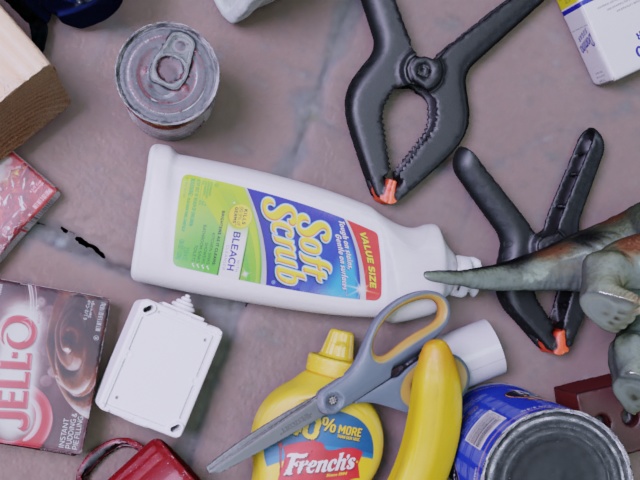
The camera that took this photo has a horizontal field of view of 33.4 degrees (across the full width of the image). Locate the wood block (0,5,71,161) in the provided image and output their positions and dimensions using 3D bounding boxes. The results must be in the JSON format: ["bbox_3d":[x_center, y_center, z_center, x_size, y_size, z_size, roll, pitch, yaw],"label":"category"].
[{"bbox_3d":[-0.271,-0.152,0.712,0.090,0.091,0.206,-41,84,-9],"label":"wood block"}]

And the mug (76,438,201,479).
[{"bbox_3d":[-0.124,0.187,0.749,0.081,0.093,0.117,-43,58,-11],"label":"mug"}]

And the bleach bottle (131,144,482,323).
[{"bbox_3d":[-0.005,0.001,0.773,0.250,0.068,0.102,9,89,-9],"label":"bleach bottle"}]

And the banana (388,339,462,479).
[{"bbox_3d":[0.054,0.164,0.728,0.069,0.037,0.198,28,93,-33],"label":"banana"}]

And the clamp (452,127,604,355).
[{"bbox_3d":[0.174,-0.003,0.804,0.120,0.039,0.171,-17,98,-7],"label":"clamp"}]

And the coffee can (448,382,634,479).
[{"bbox_3d":[0.143,0.159,0.747,0.102,0.140,0.103,0,89,-7],"label":"coffee can"}]

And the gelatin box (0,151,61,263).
[{"bbox_3d":[-0.242,-0.025,0.760,0.073,0.030,0.089,41,84,-4],"label":"gelatin box"}]

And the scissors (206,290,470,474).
[{"bbox_3d":[0.025,0.119,0.739,0.201,0.016,0.096,-44,102,-11],"label":"scissors"}]

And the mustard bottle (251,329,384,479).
[{"bbox_3d":[-0.005,0.159,0.771,0.096,0.058,0.191,13,87,-8],"label":"mustard bottle"}]

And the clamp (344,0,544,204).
[{"bbox_3d":[0.083,-0.128,0.796,0.164,0.036,0.210,8,91,-8],"label":"clamp"}]

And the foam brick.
[{"bbox_3d":[0.224,0.129,0.801,0.078,0.051,0.053,-12,90,-6],"label":"foam brick"}]

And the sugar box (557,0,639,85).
[{"bbox_3d":[0.219,-0.215,0.809,0.093,0.048,0.176,-25,96,-6],"label":"sugar box"}]

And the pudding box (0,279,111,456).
[{"bbox_3d":[-0.202,0.088,0.747,0.090,0.039,0.113,11,77,-14],"label":"pudding box"}]

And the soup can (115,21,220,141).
[{"bbox_3d":[-0.105,-0.107,0.741,0.068,0.102,0.068,0,89,-7],"label":"soup can"}]
